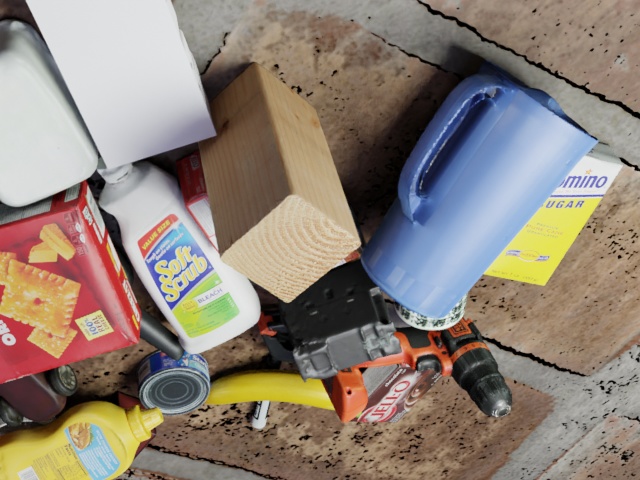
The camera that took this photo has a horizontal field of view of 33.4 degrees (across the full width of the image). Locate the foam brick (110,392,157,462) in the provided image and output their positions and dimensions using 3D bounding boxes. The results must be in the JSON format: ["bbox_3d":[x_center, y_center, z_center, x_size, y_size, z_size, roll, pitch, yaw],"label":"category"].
[{"bbox_3d":[-0.239,0.230,1.279,0.051,0.053,0.078,24,120,-31],"label":"foam brick"}]

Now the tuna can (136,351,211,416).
[{"bbox_3d":[-0.172,0.167,1.253,0.086,0.034,0.086,-7,132,-8],"label":"tuna can"}]

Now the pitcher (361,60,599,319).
[{"bbox_3d":[0.141,-0.047,1.042,0.149,0.145,0.243,34,105,-5],"label":"pitcher"}]

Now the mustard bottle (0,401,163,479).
[{"bbox_3d":[-0.267,0.233,1.201,0.191,0.058,0.096,-23,112,1],"label":"mustard bottle"}]

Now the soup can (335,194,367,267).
[{"bbox_3d":[-0.007,0.001,1.125,0.102,0.068,0.068,-22,132,6],"label":"soup can"}]

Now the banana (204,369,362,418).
[{"bbox_3d":[-0.049,0.181,1.261,0.198,0.037,0.070,6,129,6],"label":"banana"}]

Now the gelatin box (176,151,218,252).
[{"bbox_3d":[-0.107,-0.034,1.064,0.030,0.073,0.089,-26,131,6],"label":"gelatin box"}]

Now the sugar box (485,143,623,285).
[{"bbox_3d":[0.246,-0.033,1.174,0.093,0.048,0.176,10,129,-22],"label":"sugar box"}]

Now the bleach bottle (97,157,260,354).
[{"bbox_3d":[-0.158,0.009,1.099,0.102,0.068,0.250,-26,129,8],"label":"bleach bottle"}]

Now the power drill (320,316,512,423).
[{"bbox_3d":[0.099,0.142,1.181,0.187,0.184,0.057,-11,130,-18],"label":"power drill"}]

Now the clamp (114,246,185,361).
[{"bbox_3d":[-0.250,0.067,1.142,0.164,0.036,0.210,-11,130,5],"label":"clamp"}]

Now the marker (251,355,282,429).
[{"bbox_3d":[-0.066,0.185,1.305,0.020,0.020,0.121,2,130,-16],"label":"marker"}]

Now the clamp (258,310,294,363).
[{"bbox_3d":[0.004,0.114,1.248,0.120,0.039,0.171,-44,134,15],"label":"clamp"}]

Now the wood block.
[{"bbox_3d":[-0.044,-0.057,0.970,0.091,0.206,0.090,-40,128,20],"label":"wood block"}]

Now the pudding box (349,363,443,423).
[{"bbox_3d":[0.089,0.179,1.311,0.089,0.039,0.114,8,129,-43],"label":"pudding box"}]

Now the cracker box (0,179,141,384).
[{"bbox_3d":[-0.303,0.051,1.043,0.213,0.072,0.164,-16,118,1],"label":"cracker box"}]
